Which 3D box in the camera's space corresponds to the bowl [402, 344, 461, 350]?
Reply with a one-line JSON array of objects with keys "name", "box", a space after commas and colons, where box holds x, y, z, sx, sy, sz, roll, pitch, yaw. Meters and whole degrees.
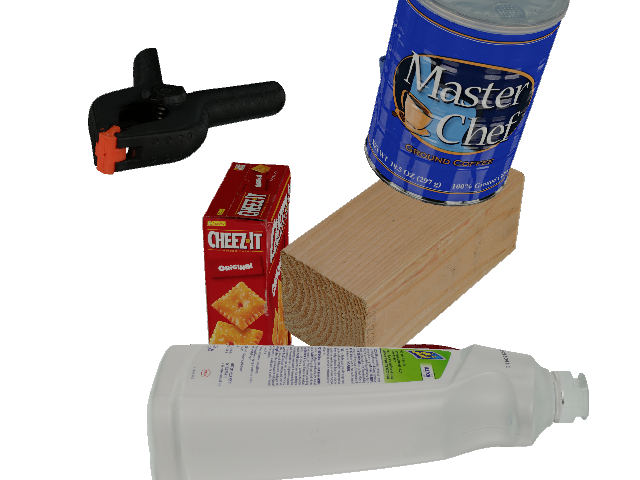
[{"name": "bowl", "box": [0.102, 0.163, 1.030, 0.162, 0.055, 0.162, -1, 25, 0]}]

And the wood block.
[{"name": "wood block", "box": [0.070, 0.009, 0.887, 0.091, 0.090, 0.205, 29, 49, 32]}]

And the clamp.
[{"name": "clamp", "box": [-0.114, -0.094, 0.742, 0.120, 0.039, 0.171, 17, 28, 24]}]

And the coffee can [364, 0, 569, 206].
[{"name": "coffee can", "box": [0.091, -0.108, 0.694, 0.102, 0.140, 0.103, 6, 42, -6]}]

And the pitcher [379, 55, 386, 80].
[{"name": "pitcher", "box": [0.127, -0.091, 1.224, 0.149, 0.243, 0.145, -10, 20, -32]}]

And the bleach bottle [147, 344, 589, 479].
[{"name": "bleach bottle", "box": [0.031, 0.099, 0.627, 0.251, 0.068, 0.102, -2, 18, 1]}]

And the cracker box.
[{"name": "cracker box", "box": [-0.070, 0.046, 1.104, 0.072, 0.214, 0.164, 3, 23, 5]}]
